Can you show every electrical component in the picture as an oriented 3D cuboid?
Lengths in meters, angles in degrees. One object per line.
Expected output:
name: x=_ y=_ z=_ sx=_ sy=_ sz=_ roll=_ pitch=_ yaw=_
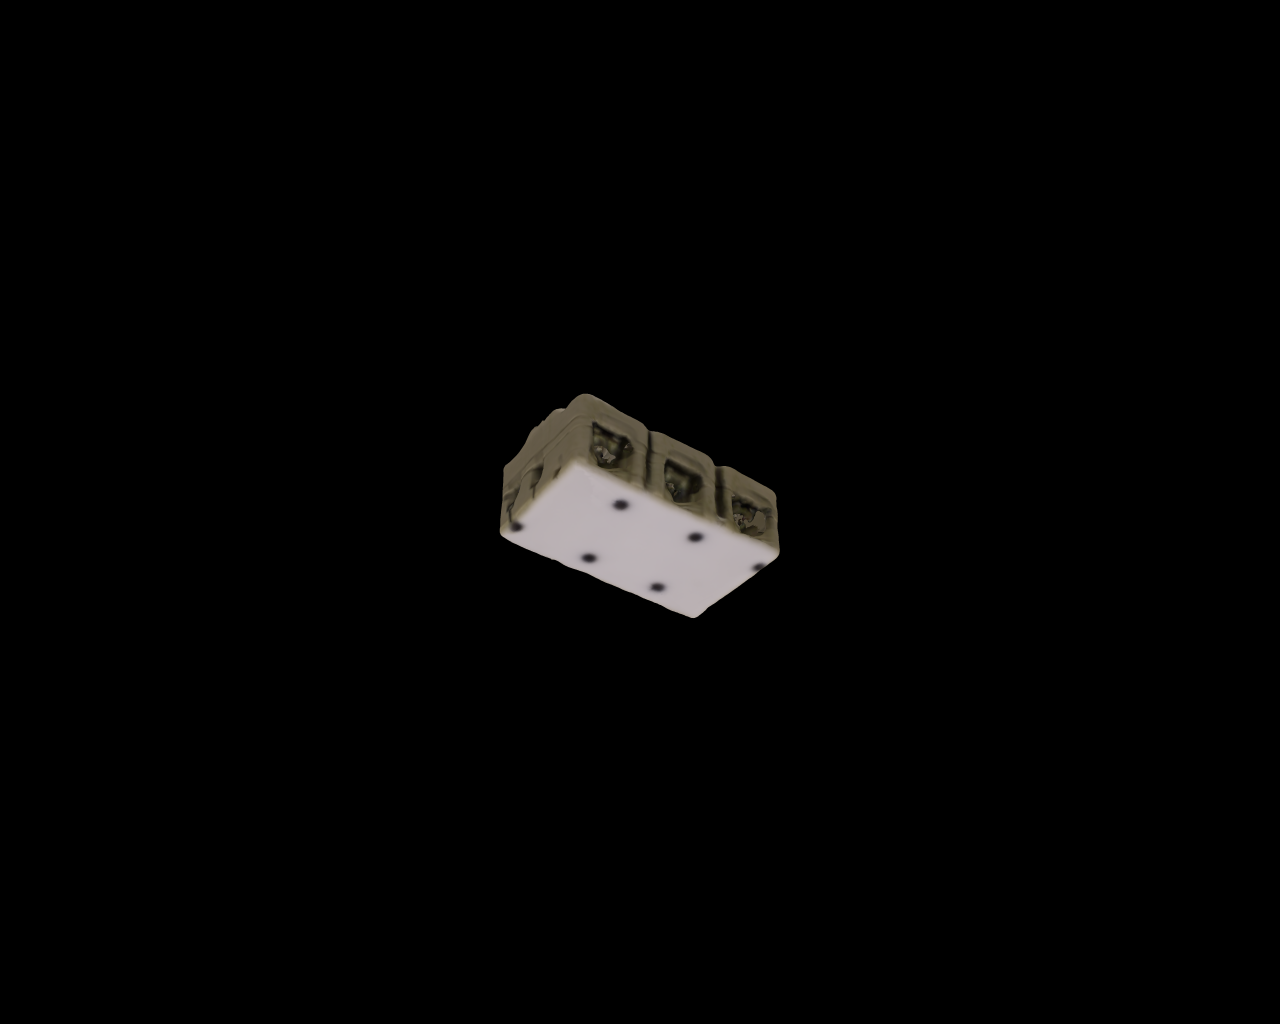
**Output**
electrical component: x=0.001 y=-0.003 z=0.650 sx=0.150 sy=0.062 sz=0.089 roll=25 pitch=-45 yaw=-28
